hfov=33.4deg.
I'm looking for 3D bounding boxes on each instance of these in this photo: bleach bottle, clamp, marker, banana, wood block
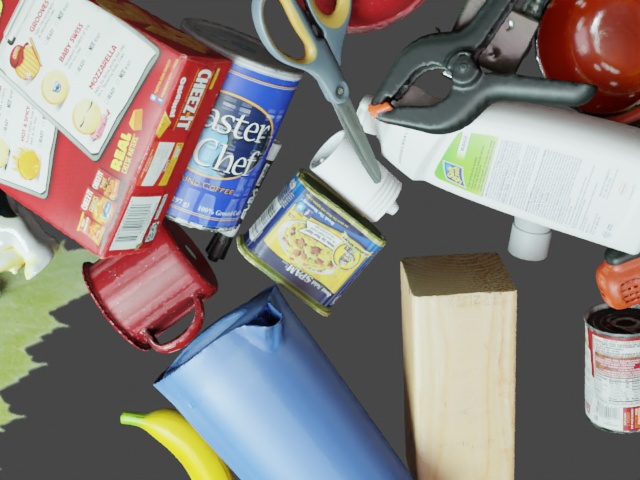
[{"bbox_3d":[0.151,-0.074,0.861,0.251,0.068,0.103,20,123,12],"label":"bleach bottle"},{"bbox_3d":[0.122,-0.124,0.820,0.172,0.039,0.120,-33,73,17],"label":"clamp"},{"bbox_3d":[-0.067,-0.034,0.919,0.020,0.020,0.121,24,107,-12],"label":"marker"},{"bbox_3d":[-0.113,0.229,1.008,0.070,0.037,0.198,-17,110,23],"label":"banana"},{"bbox_3d":[0.122,0.124,0.951,0.090,0.091,0.206,-3,111,-1],"label":"wood block"}]

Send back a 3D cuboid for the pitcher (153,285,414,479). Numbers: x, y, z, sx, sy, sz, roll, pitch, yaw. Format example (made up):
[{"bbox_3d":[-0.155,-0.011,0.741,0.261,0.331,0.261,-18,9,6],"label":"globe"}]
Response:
[{"bbox_3d":[-0.024,0.172,0.916,0.145,0.149,0.243,-38,93,4],"label":"pitcher"}]

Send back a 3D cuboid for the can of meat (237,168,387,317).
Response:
[{"bbox_3d":[-0.006,0.001,0.916,0.102,0.057,0.084,37,102,-16],"label":"can of meat"}]

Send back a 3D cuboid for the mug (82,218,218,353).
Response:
[{"bbox_3d":[-0.135,0.042,0.896,0.081,0.117,0.093,-36,144,4],"label":"mug"}]

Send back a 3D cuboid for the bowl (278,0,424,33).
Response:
[{"bbox_3d":[0.028,-0.237,0.829,0.162,0.055,0.162,-1,110,-3],"label":"bowl"}]

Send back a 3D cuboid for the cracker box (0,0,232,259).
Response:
[{"bbox_3d":[-0.191,-0.110,0.805,0.214,0.072,0.164,32,108,22],"label":"cracker box"}]

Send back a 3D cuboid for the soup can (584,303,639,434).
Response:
[{"bbox_3d":[0.275,0.116,0.969,0.068,0.068,0.102,-6,111,-1],"label":"soup can"}]

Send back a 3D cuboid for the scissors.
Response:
[{"bbox_3d":[0.019,-0.136,0.827,0.096,0.016,0.201,-56,133,-11],"label":"scissors"}]

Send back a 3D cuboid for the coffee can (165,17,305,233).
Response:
[{"bbox_3d":[-0.086,-0.091,0.851,0.102,0.103,0.140,21,108,-11],"label":"coffee can"}]

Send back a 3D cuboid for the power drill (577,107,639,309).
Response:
[{"bbox_3d":[0.309,-0.045,0.916,0.184,0.057,0.187,-22,110,5],"label":"power drill"}]
